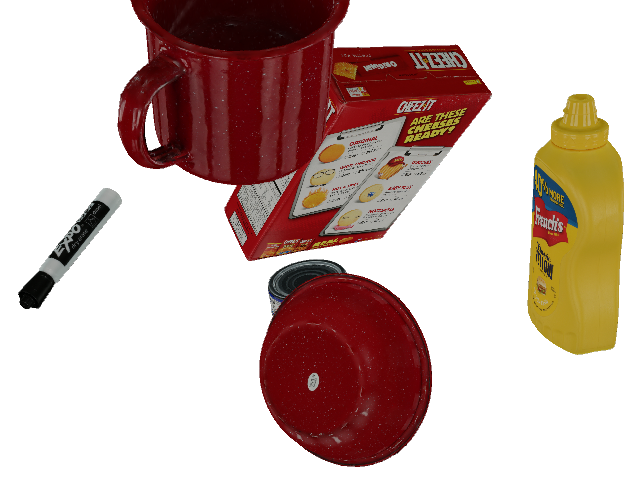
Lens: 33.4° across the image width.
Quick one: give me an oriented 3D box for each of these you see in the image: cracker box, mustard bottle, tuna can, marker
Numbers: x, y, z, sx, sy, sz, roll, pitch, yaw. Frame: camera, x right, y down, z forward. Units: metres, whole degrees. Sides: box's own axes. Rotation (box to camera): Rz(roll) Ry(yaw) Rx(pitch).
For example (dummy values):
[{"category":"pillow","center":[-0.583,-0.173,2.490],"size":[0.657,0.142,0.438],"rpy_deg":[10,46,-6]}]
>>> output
[{"category":"cracker box","center":[0.027,-0.079,0.957],"size":[0.163,0.072,0.214],"rpy_deg":[-9,-32,-35]},{"category":"mustard bottle","center":[0.192,-0.017,0.804],"size":[0.058,0.192,0.096],"rpy_deg":[-8,26,-9]},{"category":"tuna can","center":[-0.011,0.054,1.113],"size":[0.086,0.034,0.086],"rpy_deg":[-7,27,4]},{"category":"marker","center":[-0.191,0.006,0.816],"size":[0.020,0.020,0.121],"rpy_deg":[0,43,35]}]

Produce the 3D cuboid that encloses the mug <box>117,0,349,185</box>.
[{"category":"mug","center":[-0.043,-0.072,0.474],"size":[0.093,0.081,0.117],"rpy_deg":[31,53,22]}]

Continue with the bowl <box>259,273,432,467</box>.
[{"category":"bowl","center":[0.006,0.109,0.863],"size":[0.162,0.162,0.055],"rpy_deg":[0,3,31]}]
